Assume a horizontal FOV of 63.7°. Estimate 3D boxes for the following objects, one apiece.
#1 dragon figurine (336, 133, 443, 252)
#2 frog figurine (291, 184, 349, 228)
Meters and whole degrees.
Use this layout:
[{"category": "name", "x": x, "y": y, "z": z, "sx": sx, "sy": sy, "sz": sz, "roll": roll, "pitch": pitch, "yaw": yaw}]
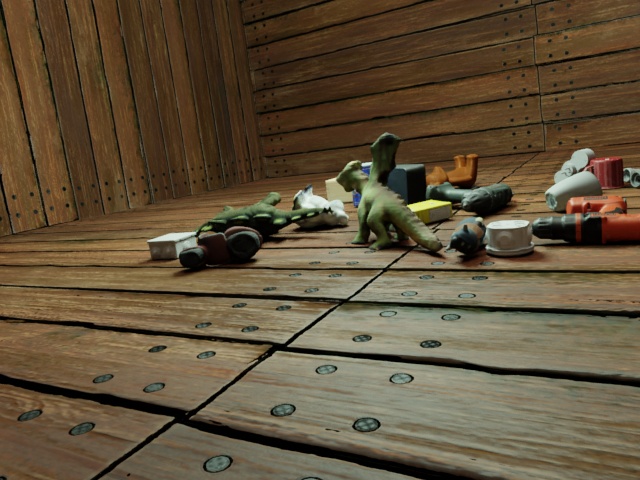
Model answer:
[{"category": "dragon figurine", "x": 0.142, "y": -0.110, "z": 1.114, "sx": 0.122, "sy": 0.242, "sz": 0.411, "roll": -6, "pitch": 7, "yaw": -24}, {"category": "frog figurine", "x": 0.004, "y": -0.072, "z": 1.436, "sx": 0.160, "sy": 0.122, "sz": 0.138, "roll": 32, "pitch": 11, "yaw": 11}]
